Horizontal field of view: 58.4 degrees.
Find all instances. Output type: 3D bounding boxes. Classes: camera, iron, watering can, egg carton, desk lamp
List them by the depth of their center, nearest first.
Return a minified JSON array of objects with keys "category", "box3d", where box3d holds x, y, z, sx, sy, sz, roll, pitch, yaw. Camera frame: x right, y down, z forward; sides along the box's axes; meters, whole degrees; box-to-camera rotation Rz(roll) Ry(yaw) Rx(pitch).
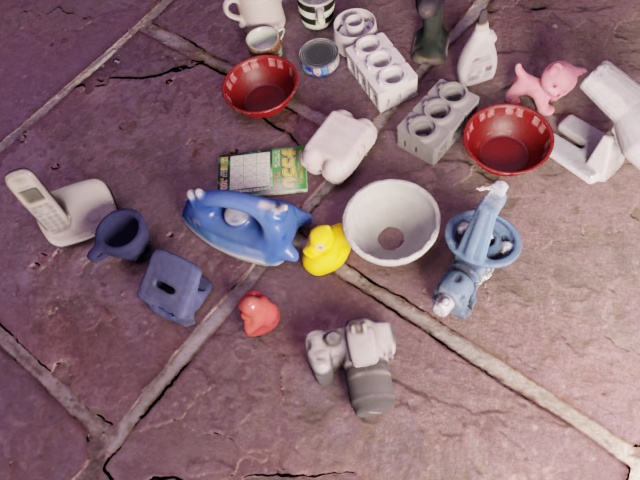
[{"category":"camera","box3d":[0.054,0.198,0.876,0.143,0.101,0.136,-11,61,2]},{"category":"desk lamp","box3d":[0.491,-0.186,0.955,0.118,0.214,0.202,-41,64,-14]},{"category":"iron","box3d":[-0.152,-0.047,1.012,0.257,0.142,0.119,12,64,14]},{"category":"egg carton","box3d":[0.038,-0.179,1.097,0.107,0.069,0.150,27,69,20]},{"category":"watering can","box3d":[-0.136,-0.554,1.250,0.100,0.194,0.173,28,69,21]}]

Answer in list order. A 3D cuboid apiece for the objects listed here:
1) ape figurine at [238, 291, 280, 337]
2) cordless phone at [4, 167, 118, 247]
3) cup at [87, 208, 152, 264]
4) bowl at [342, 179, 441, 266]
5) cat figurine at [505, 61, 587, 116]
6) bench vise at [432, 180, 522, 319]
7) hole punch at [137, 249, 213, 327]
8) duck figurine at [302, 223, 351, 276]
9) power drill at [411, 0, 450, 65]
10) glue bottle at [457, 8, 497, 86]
[{"category":"ape figurine","box3d":[-0.108,0.117,0.947,0.076,0.092,0.078,13,65,15]},{"category":"cordless phone","box3d":[-0.467,-0.076,1.047,0.147,0.185,0.094,-22,61,-4]},{"category":"cup","box3d":[-0.354,0.012,1.036,0.118,0.095,0.091,-42,65,-14]},{"category":"bowl","box3d":[0.124,-0.020,0.997,0.167,0.075,0.167,-3,62,6]},{"category":"cat figurine","box3d":[0.425,-0.302,1.081,0.127,0.118,0.067,21,67,18]},{"category":"bench vise","box3d":[0.246,0.020,0.876,0.121,0.220,0.207,11,64,14]},{"category":"hole punch","box3d":[-0.253,0.083,0.986,0.108,0.091,0.101,23,67,19]},{"category":"duck figurine","box3d":[0.009,0.004,0.994,0.077,0.086,0.105,38,73,24]},{"category":"power drill","box3d":[0.224,-0.458,1.140,0.075,0.209,0.229,6,63,11]},{"category":"glue bottle","box3d":[0.307,-0.374,1.104,0.078,0.173,0.037,-16,61,0]}]
